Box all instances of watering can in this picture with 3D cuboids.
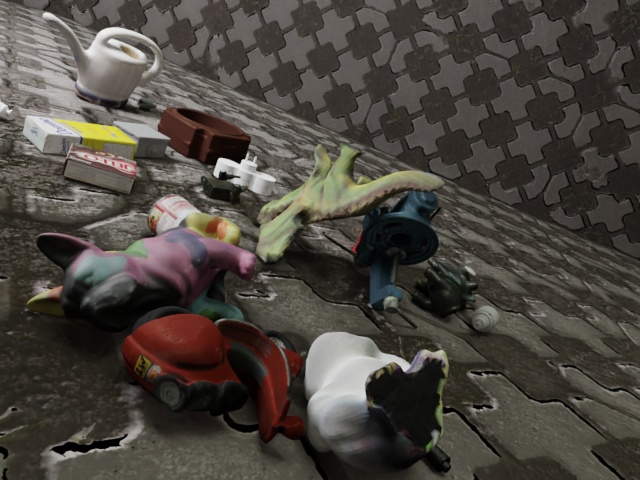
[{"bbox_3d":[-0.575,-0.461,1.344,0.348,0.105,0.221,-3,-42,-54],"label":"watering can"}]

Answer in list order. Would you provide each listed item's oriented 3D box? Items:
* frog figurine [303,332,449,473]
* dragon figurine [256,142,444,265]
[{"bbox_3d":[0.036,0.153,0.504,0.139,0.122,0.158,-29,10,-39],"label":"frog figurine"},{"bbox_3d":[0.003,-0.042,0.840,0.121,0.244,0.412,49,-11,-22],"label":"dragon figurine"}]
